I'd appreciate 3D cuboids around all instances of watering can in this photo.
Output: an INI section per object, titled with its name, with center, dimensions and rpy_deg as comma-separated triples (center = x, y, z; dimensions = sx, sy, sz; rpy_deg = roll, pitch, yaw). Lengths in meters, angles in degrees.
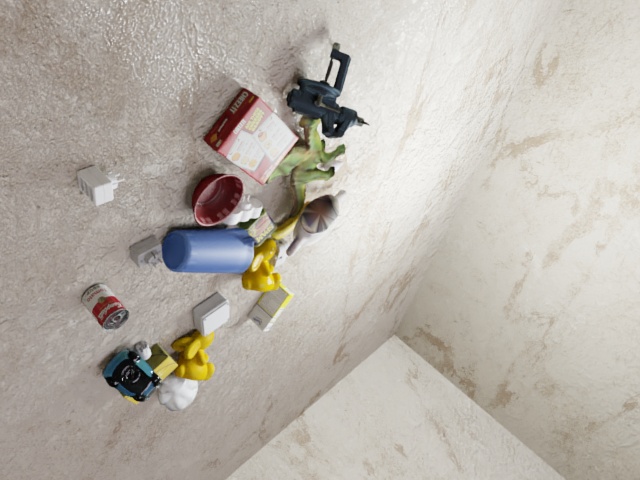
[watering can]
center = 0.005, -0.086, 1.708
dimensions = 0.353, 0.104, 0.221
rpy_deg = -50, 180, -25

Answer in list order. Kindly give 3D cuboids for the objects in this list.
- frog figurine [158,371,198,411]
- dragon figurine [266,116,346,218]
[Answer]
[frog figurine]
center = -0.483, 0.505, 1.751
dimensions = 0.138, 0.125, 0.156
rpy_deg = -15, 152, -25
[dragon figurine]
center = -0.073, -0.214, 1.524
dimensions = 0.243, 0.124, 0.403
rpy_deg = -5, 131, -46
